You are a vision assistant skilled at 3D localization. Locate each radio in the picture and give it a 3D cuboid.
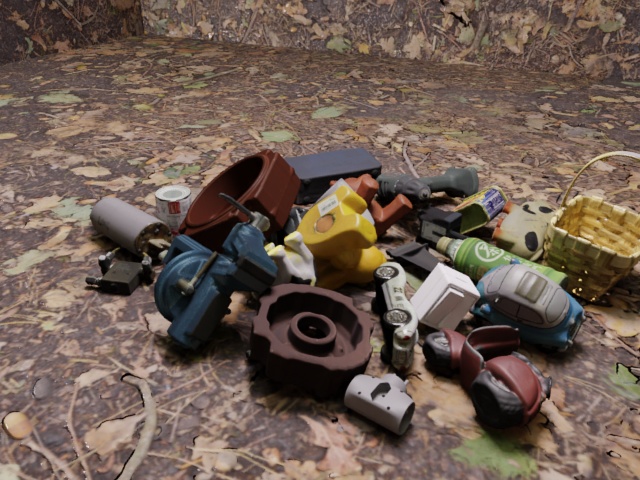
[{"bbox_3d":[0.024,-0.152,1.262,0.230,0.073,0.131,-12,33,-19],"label":"radio"}]

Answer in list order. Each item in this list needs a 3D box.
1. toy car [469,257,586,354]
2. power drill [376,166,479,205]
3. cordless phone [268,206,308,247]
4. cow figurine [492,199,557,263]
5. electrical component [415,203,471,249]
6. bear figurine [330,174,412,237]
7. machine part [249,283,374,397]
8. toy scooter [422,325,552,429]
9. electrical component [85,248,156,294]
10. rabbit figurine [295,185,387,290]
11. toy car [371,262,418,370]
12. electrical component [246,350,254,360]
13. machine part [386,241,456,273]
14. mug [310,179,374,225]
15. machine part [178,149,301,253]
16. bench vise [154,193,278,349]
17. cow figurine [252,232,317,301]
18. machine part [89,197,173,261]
[{"bbox_3d":[0.299,0.089,0.786,0.162,0.102,0.109,28,71,33],"label":"toy car"},{"bbox_3d":[0.236,-0.111,1.155,0.207,0.085,0.232,-13,13,-21],"label":"power drill"},{"bbox_3d":[-0.002,-0.003,1.010,0.184,0.088,0.147,7,27,-14],"label":"cordless phone"},{"bbox_3d":[0.400,-0.018,1.018,0.127,0.085,0.195,26,43,16],"label":"cow figurine"},{"bbox_3d":[0.243,-0.017,1.026,0.119,0.074,0.048,20,35,37],"label":"electrical component"},{"bbox_3d":[0.095,-0.089,1.106,0.120,0.132,0.196,27,28,-18],"label":"bear figurine"},{"bbox_3d":[-0.012,0.131,0.738,0.179,0.056,0.179,11,31,-7],"label":"machine part"},{"bbox_3d":[0.236,0.165,0.708,0.135,0.075,0.184,-11,27,-22],"label":"toy scooter"},{"bbox_3d":[-0.334,0.052,0.912,0.102,0.045,0.078,9,29,14],"label":"electrical component"},{"bbox_3d":[0.042,0.024,0.888,0.162,0.173,0.122,-40,43,10],"label":"rabbit figurine"},{"bbox_3d":[0.112,0.106,0.802,0.056,0.073,0.202,-1,29,-2],"label":"toy car"},{"bbox_3d":[-0.066,0.146,0.777,0.094,0.021,0.063,-12,32,-21],"label":"electrical component"},{"bbox_3d":[0.188,0.040,0.961,0.084,0.039,0.139,-11,30,-31],"label":"machine part"},{"bbox_3d":[0.044,-0.044,0.971,0.107,0.081,0.109,43,26,-2],"label":"mug"},{"bbox_3d":[-0.146,-0.063,0.969,0.202,0.087,0.201,-18,35,31],"label":"machine part"},{"bbox_3d":[-0.176,0.038,0.811,0.128,0.223,0.241,23,1,-41],"label":"bench vise"},{"bbox_3d":[-0.071,0.055,0.863,0.068,0.098,0.167,-41,11,-37],"label":"cow figurine"},{"bbox_3d":[-0.356,-0.023,1.007,0.244,0.079,0.079,24,36,36],"label":"machine part"}]
